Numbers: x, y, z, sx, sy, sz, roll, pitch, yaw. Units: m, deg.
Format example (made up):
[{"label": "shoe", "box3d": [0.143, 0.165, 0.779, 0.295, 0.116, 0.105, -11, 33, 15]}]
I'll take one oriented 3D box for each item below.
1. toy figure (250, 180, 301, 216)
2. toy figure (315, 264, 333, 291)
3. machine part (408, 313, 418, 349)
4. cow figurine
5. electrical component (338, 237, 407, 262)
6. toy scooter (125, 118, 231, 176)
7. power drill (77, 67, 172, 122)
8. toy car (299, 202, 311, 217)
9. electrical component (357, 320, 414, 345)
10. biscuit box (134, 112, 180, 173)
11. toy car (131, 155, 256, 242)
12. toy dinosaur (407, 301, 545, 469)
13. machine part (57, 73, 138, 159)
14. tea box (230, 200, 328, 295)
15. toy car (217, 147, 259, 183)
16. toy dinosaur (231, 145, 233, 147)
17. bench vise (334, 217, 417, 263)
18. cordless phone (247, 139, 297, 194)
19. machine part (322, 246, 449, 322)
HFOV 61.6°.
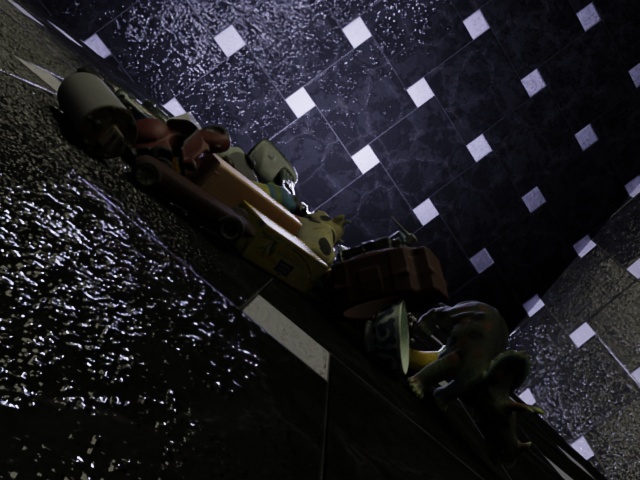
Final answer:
[{"label": "toy figure", "box3d": [-0.124, -0.082, 1.092, 0.180, 0.089, 0.082, 3, 25, -31]}, {"label": "toy figure", "box3d": [0.033, 0.096, 1.126, 0.154, 0.058, 0.064, 43, 6, 11]}, {"label": "machine part", "box3d": [0.180, 0.199, 1.167, 0.084, 0.039, 0.138, 46, -24, 21]}, {"label": "cow figurine", "box3d": [-0.002, -0.003, 1.101, 0.127, 0.085, 0.195, 14, 29, -7]}, {"label": "electrical component", "box3d": [0.114, 0.042, 1.072, 0.114, 0.134, 0.058, 36, 42, -67]}, {"label": "toy scooter", "box3d": [-0.240, -0.147, 0.871, 0.184, 0.075, 0.135, 1, 34, -2]}, {"label": "power drill", "box3d": [-0.410, -0.287, 1.195, 0.232, 0.086, 0.207, 41, -1, -3]}, {"label": "toy car", "box3d": [-0.049, -0.010, 1.224, 0.103, 0.109, 0.161, -16, -36, 44]}, {"label": "electrical component", "box3d": [0.132, 0.185, 1.092, 0.119, 0.048, 0.074, 41, 4, 24]}, {"label": "biscuit box", "box3d": [-0.285, -0.163, 1.050, 0.202, 0.063, 0.059, 39, 4, -3]}, {"label": "toy car", "box3d": [-0.185, -0.056, 0.790, 0.202, 0.053, 0.089, 34, 6, -10]}, {"label": "toy dinosaur", "box3d": [0.264, 0.179, 0.923, 0.131, 0.192, 0.405, 50, 28, -19]}, {"label": "machine part", "box3d": [-0.318, -0.180, 0.762, 0.079, 0.079, 0.243, 36, 4, -44]}, {"label": "tea box", "box3d": [-0.076, 0.015, 0.911, 0.169, 0.068, 0.098, 35, 5, -41]}, {"label": "toy car", "box3d": [-0.162, -0.111, 1.177, 0.073, 0.056, 0.201, -19, 82, -43]}, {"label": "toy dinosaur", "box3d": [-0.227, -0.161, 1.377, 0.199, 0.105, 0.471, 48, 15, 18]}, {"label": "bench vise", "box3d": [0.120, 0.055, 1.242, 0.128, 0.240, 0.224, 42, 18, -21]}, {"label": "cordless phone", "box3d": [-0.118, -0.159, 1.324, 0.146, 0.089, 0.184, 49, 10, -25]}, {"label": "machine part", "box3d": [0.119, 0.082, 0.973, 0.201, 0.201, 0.087, 35, 43, -61]}]
